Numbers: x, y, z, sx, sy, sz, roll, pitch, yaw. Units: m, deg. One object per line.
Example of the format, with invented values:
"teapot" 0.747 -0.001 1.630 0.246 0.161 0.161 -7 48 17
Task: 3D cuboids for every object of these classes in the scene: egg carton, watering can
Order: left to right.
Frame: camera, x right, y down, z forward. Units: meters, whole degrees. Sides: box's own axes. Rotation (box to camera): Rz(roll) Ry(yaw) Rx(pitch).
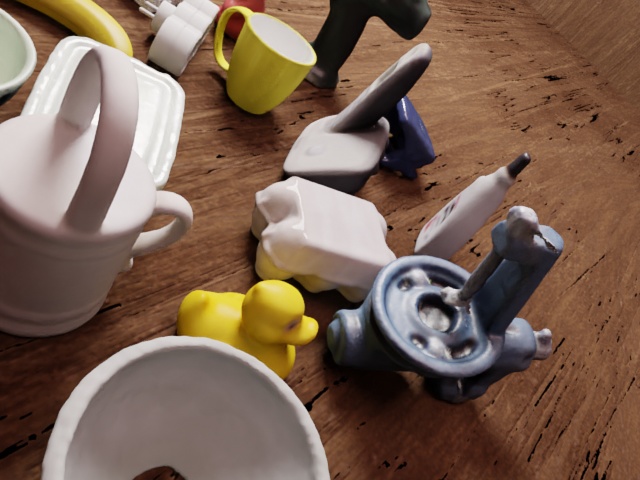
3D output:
"watering can" -0.159 -0.029 0.344 0.173 0.193 0.101 -15 64 -47
"egg carton" 0.005 0.002 0.557 0.151 0.069 0.107 15 45 -30

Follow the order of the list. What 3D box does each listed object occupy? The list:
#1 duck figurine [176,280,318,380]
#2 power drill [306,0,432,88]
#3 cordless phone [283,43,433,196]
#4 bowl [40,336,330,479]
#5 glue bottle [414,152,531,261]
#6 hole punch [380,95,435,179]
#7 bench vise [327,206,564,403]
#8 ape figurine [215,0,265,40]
"duck figurine" -0.051 0.061 0.439 0.105 0.086 0.077 28 40 -17
"power drill" 0.023 -0.322 0.771 0.230 0.208 0.075 32 39 -13
"cordless phone" 0.048 -0.131 0.627 0.094 0.184 0.147 33 39 -11
"bowl" -0.081 0.146 0.340 0.168 0.074 0.167 23 41 -22
"glue bottle" 0.178 -0.040 0.662 0.037 0.173 0.078 36 38 -8
"hole punch" 0.115 -0.155 0.786 0.101 0.091 0.108 16 45 -29
"bench vise" 0.138 0.053 0.501 0.208 0.219 0.121 2 52 -40
"ape figurine" -0.100 -0.315 0.753 0.076 0.092 0.078 43 38 2
